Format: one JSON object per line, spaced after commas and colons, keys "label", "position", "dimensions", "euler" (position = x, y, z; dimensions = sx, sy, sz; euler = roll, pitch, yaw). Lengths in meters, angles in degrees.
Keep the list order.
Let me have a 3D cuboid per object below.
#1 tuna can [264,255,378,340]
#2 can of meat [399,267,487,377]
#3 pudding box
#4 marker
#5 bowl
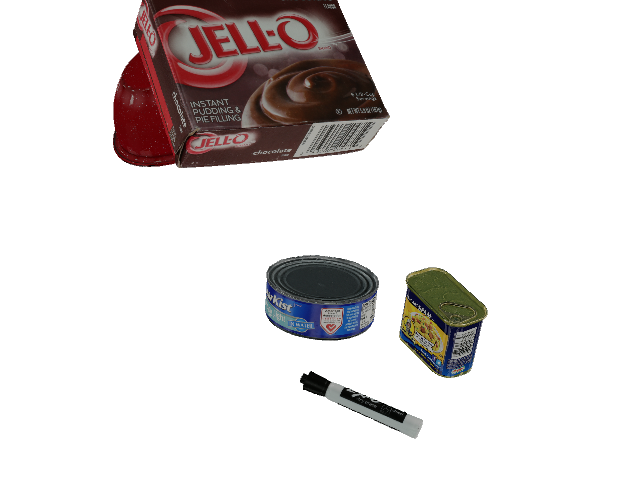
{"label": "tuna can", "position": [0.000, 0.043, 0.814], "dimensions": [0.086, 0.034, 0.086], "euler": [4, 22, -2]}
{"label": "can of meat", "position": [0.136, 0.094, 1.209], "dimensions": [0.057, 0.084, 0.102], "euler": [-15, 40, -29]}
{"label": "pudding box", "position": [-0.032, -0.087, 0.557], "dimensions": [0.113, 0.090, 0.039], "euler": [-6, -28, -29]}
{"label": "marker", "position": [0.036, 0.152, 0.994], "dimensions": [0.121, 0.020, 0.020], "euler": [22, 6, 15]}
{"label": "bowl", "position": [-0.117, -0.134, 0.910], "dimensions": [0.162, 0.055, 0.162], "euler": [-17, 37, 14]}
